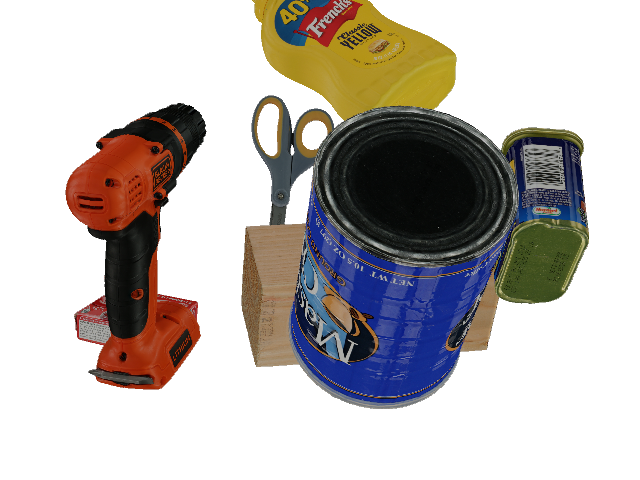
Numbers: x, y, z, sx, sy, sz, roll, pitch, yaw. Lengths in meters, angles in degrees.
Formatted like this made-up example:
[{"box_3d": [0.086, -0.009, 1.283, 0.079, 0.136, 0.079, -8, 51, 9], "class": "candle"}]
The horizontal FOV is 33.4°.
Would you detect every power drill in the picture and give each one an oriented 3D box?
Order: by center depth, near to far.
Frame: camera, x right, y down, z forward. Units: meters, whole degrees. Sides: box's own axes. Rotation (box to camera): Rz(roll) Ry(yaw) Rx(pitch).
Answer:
[{"box_3d": [-0.128, 0.002, 0.800, 0.057, 0.188, 0.184, 5, 24, 15], "class": "power drill"}]

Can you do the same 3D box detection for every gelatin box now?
[{"box_3d": [-0.168, 0.072, 0.981, 0.089, 0.030, 0.073, 10, 22, 20], "class": "gelatin box"}]

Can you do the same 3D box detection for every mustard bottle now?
[{"box_3d": [0.010, -0.158, 0.848, 0.096, 0.058, 0.192, -36, 56, -23], "class": "mustard bottle"}]

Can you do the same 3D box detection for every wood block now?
[{"box_3d": [0.040, 0.043, 0.928, 0.206, 0.090, 0.091, -3, 35, -13], "class": "wood block"}]

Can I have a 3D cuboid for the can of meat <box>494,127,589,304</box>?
[{"box_3d": [0.154, -0.015, 0.757, 0.057, 0.084, 0.102, 5, -36, 0], "class": "can of meat"}]

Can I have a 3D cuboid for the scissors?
[{"box_3d": [-0.024, -0.054, 1.107, 0.096, 0.202, 0.016, -8, -8, -8], "class": "scissors"}]

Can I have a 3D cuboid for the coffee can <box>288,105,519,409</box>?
[{"box_3d": [0.039, 0.013, 0.575, 0.102, 0.103, 0.140, 0, -37, -8], "class": "coffee can"}]
